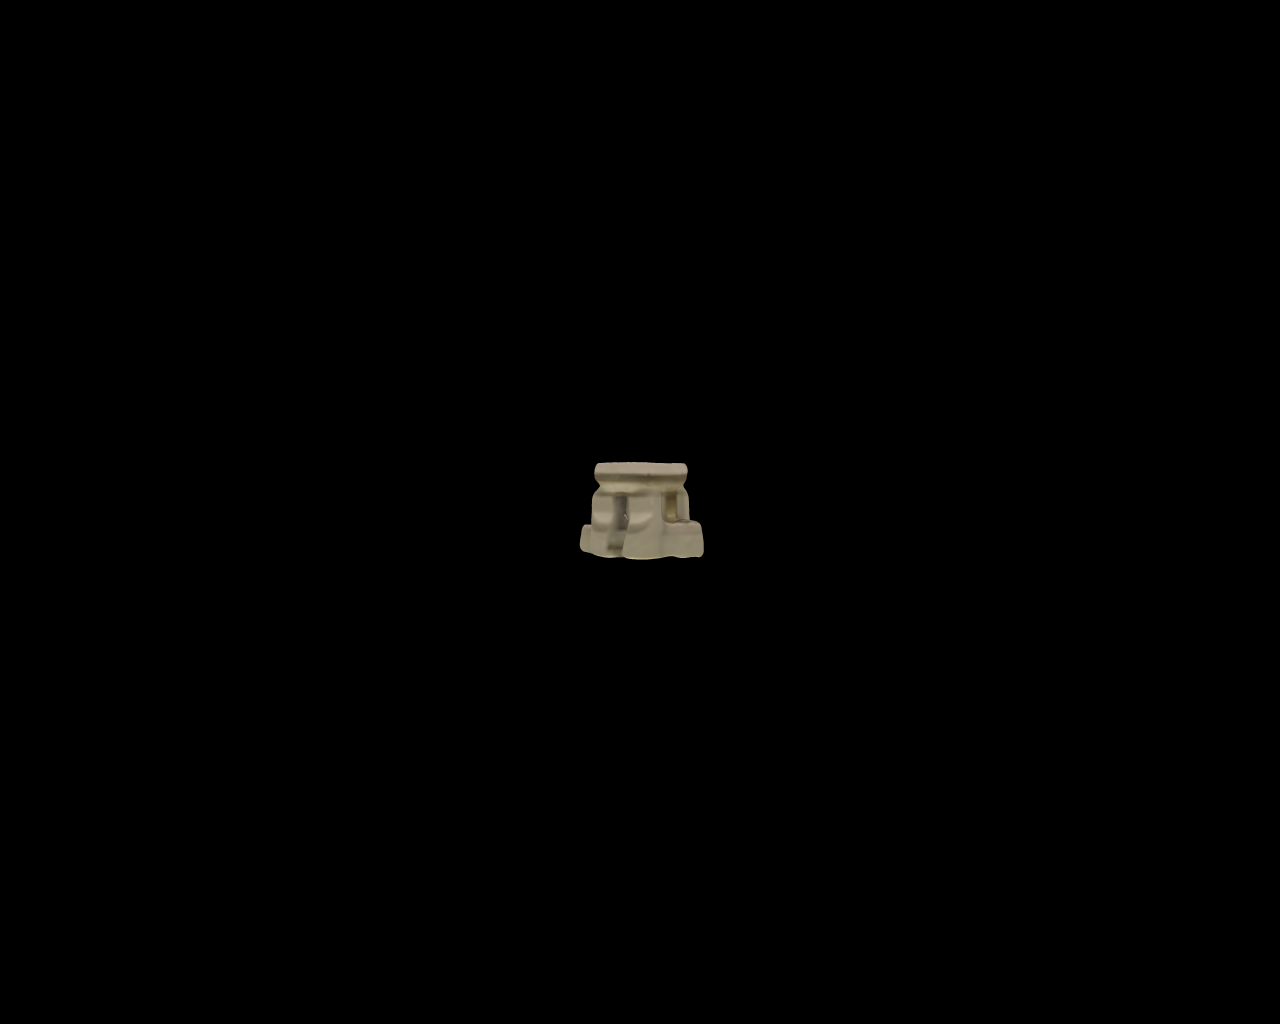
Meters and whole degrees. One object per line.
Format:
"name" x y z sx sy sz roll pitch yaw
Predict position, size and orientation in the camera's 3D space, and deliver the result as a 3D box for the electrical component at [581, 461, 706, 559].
"electrical component" 0.001 -0.003 0.650 0.078 0.057 0.058 1 3 34
